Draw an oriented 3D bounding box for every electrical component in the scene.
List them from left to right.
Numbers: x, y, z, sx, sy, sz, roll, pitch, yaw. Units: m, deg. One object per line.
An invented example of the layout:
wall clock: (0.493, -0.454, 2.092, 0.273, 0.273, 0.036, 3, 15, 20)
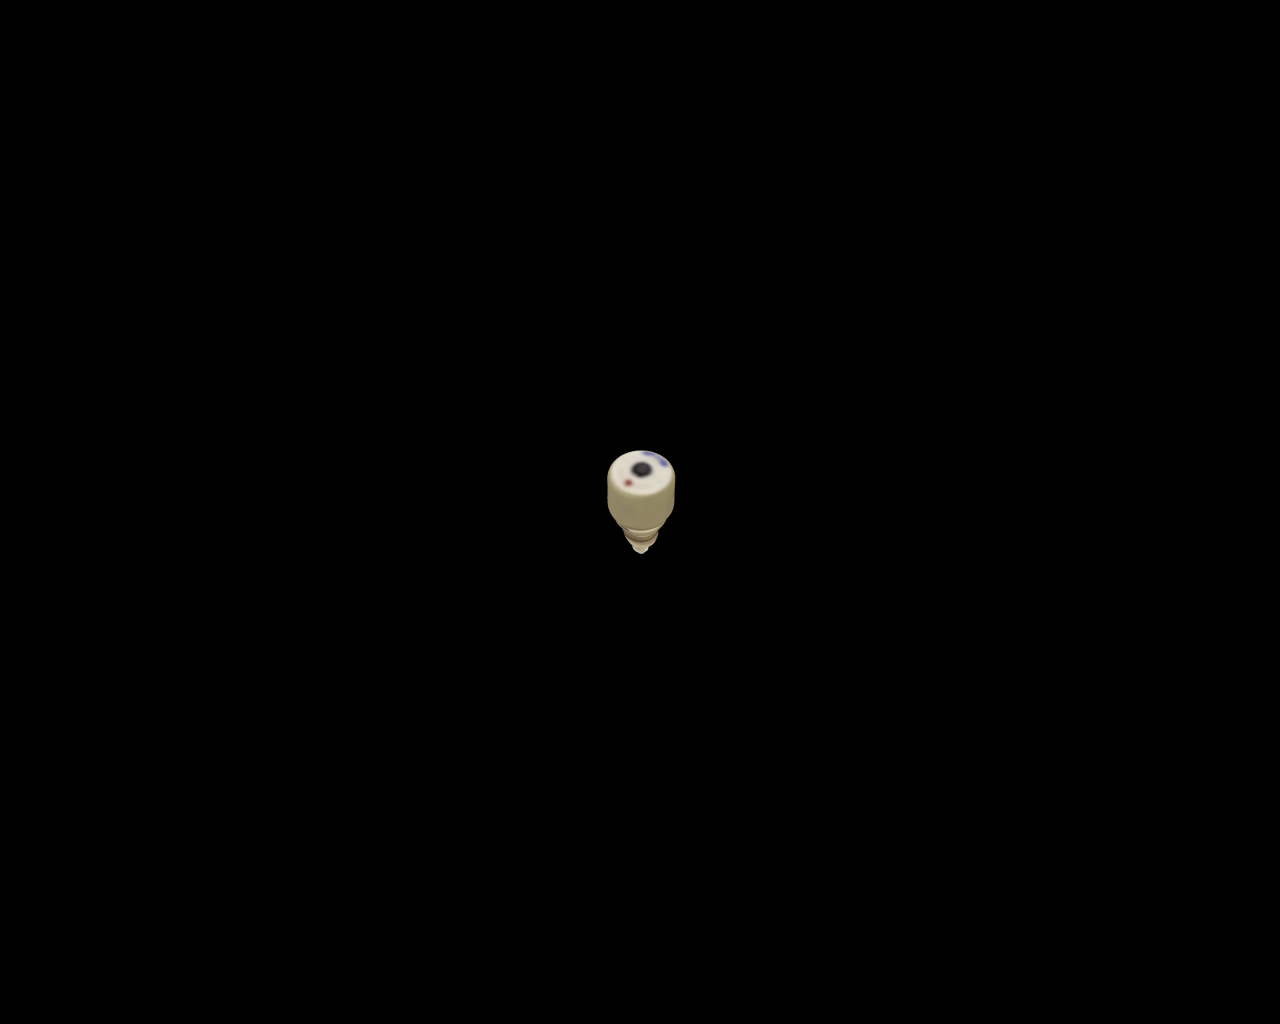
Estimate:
electrical component: (0.001, -0.003, 0.650, 0.040, 0.040, 0.078, 0, -41, 0)
